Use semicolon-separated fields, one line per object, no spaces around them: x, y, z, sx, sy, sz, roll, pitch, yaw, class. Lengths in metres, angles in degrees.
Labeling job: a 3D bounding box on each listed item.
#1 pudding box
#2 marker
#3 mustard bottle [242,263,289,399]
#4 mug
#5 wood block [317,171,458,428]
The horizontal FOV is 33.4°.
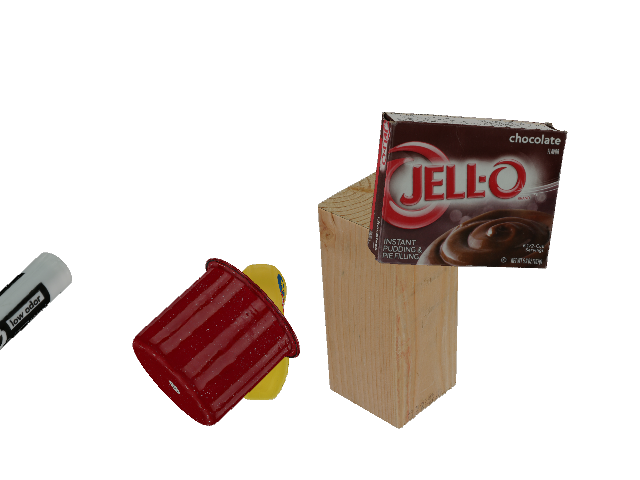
0.090;-0.031;0.667;0.113;0.090;0.039;1;19;-11;pudding box
-0.149;0.048;0.444;0.020;0.020;0.121;0;36;38;marker
-0.065;0.080;1.151;0.058;0.096;0.191;-1;28;-3;mustard bottle
-0.082;0.071;0.749;0.081;0.093;0.117;-43;33;-21;mug
0.064;0.053;0.964;0.091;0.206;0.090;26;43;38;wood block
